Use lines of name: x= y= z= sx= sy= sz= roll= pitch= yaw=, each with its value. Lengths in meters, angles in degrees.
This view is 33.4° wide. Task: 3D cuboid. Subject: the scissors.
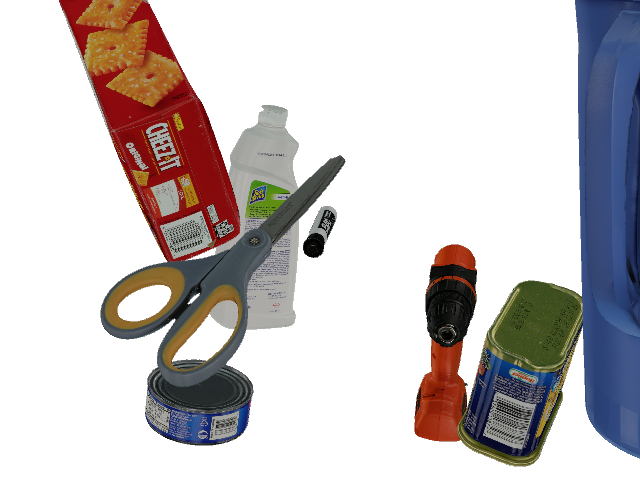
scissors: x=-0.061 y=0.005 z=0.653 sx=0.096 sy=0.016 sz=0.201 roll=12 pitch=48 yaw=15

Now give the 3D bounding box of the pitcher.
pitcher: x=0.184 y=-0.010 z=0.528 sx=0.149 sy=0.243 sz=0.145 roll=-4 pitch=19 yaw=-3

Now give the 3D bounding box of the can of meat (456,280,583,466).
can of meat: x=0.137 y=0.086 z=0.718 sx=0.057 sy=0.084 sz=0.102 roll=20 pitch=35 yaw=17

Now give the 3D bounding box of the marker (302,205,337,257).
marker: x=0.000 y=-0.009 z=0.994 sx=0.020 sy=0.020 sz=0.121 roll=0 pitch=16 yaw=7

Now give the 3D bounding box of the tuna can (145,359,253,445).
tuna can: x=-0.099 y=0.131 z=0.865 sx=0.086 sy=0.034 sz=0.086 roll=8 pitch=20 yaw=-3

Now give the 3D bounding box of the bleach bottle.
bleach bottle: x=-0.063 y=-0.027 z=1.205 sx=0.102 sy=0.251 sz=0.068 roll=-1 pitch=20 yaw=-32

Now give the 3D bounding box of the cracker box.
cracker box: x=-0.139 y=-0.113 z=0.847 sx=0.072 sy=0.214 sz=0.164 roll=-22 pitch=-37 yaw=-6

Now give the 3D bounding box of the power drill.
power drill: x=0.135 y=0.117 z=1.140 sx=0.057 sy=0.188 sz=0.184 roll=8 pitch=25 yaw=9
